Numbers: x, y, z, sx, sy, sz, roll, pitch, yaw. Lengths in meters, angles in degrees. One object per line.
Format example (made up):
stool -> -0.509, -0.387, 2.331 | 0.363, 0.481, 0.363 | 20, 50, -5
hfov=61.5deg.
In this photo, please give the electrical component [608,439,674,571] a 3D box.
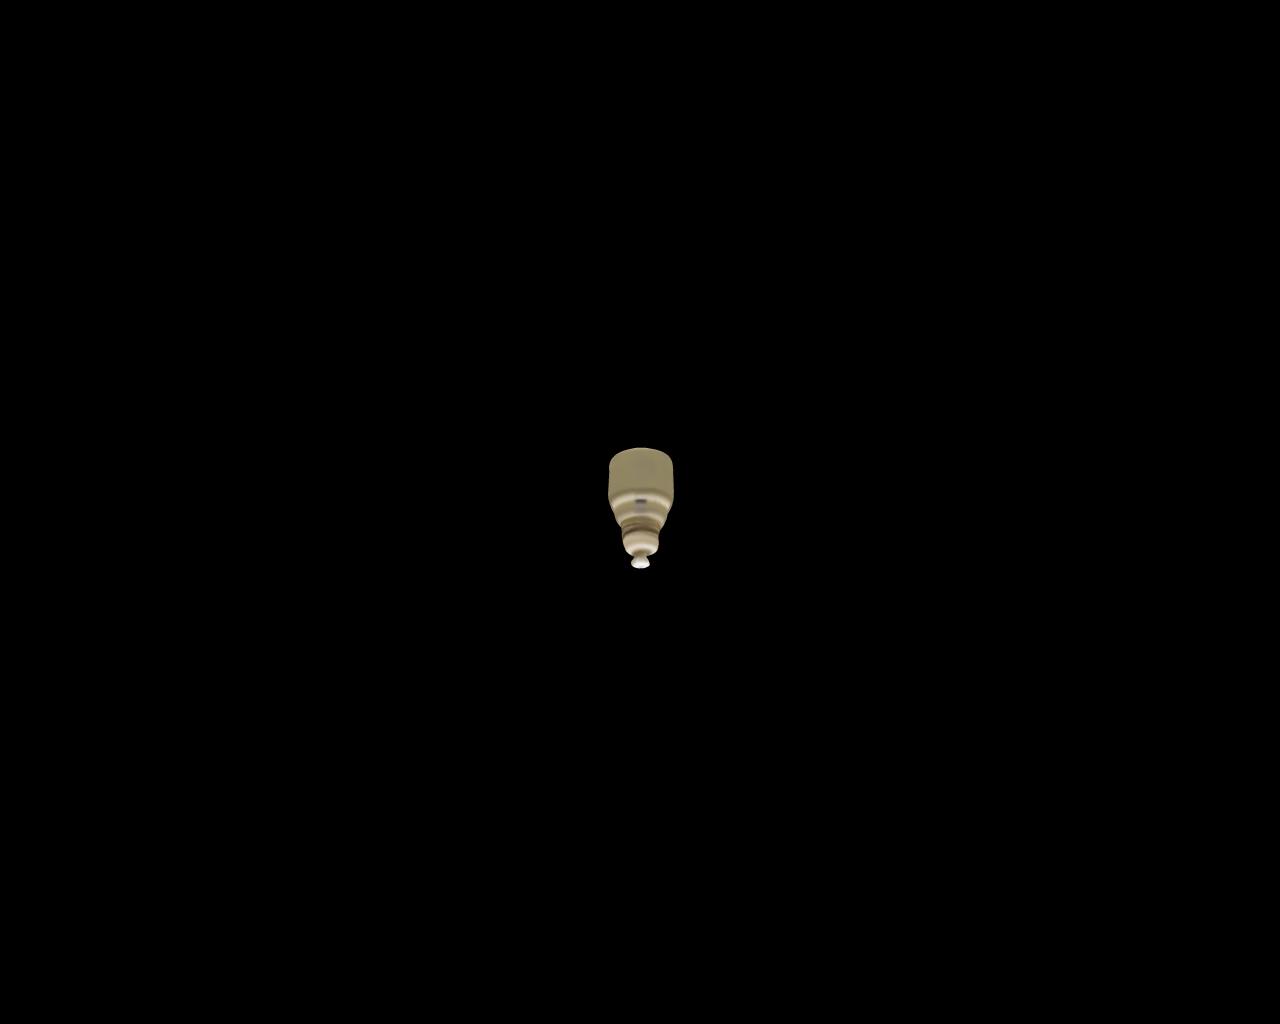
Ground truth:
electrical component -> 0.001, -0.003, 0.650 | 0.040, 0.078, 0.040 | 0, -25, 0
